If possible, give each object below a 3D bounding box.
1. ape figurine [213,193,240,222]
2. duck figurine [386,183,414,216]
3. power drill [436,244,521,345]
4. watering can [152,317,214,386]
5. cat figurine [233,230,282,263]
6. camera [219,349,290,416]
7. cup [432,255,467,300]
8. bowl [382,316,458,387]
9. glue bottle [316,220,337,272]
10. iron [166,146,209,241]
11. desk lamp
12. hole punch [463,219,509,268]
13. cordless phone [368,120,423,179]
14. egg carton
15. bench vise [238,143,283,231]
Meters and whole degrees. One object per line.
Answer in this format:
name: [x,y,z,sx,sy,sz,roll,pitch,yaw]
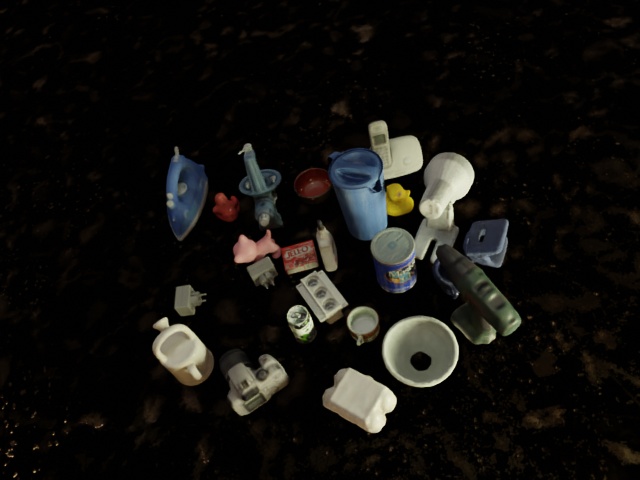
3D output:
ape figurine: [-0.271,-0.100,1.628,0.078,0.092,0.076,-18,54,0]
duck figurine: [0.198,-0.117,1.540,0.104,0.086,0.077,7,57,17]
power drill: [0.337,0.135,1.257,0.076,0.209,0.229,-35,56,-12]
watering can: [-0.330,0.254,1.331,0.172,0.194,0.101,21,62,25]
cat figurine: [-0.174,0.021,1.506,0.128,0.118,0.067,-36,56,-13]
camera: [-0.166,0.305,1.316,0.143,0.101,0.136,-34,55,-11]
cup: [0.315,0.101,1.356,0.091,0.095,0.117,-4,55,10]
bowl: [0.224,0.259,1.278,0.167,0.075,0.167,-6,55,9]
glue bottle: [0.013,0.005,1.441,0.037,0.173,0.078,-10,54,6]
iron: [-0.407,-0.140,1.656,0.118,0.142,0.258,-6,55,9]
desk lamp: [0.296,-0.079,1.412,0.117,0.214,0.203,15,60,22]
hole punch: [0.406,0.003,1.406,0.100,0.091,0.109,11,59,20]
cordless phone: [0.203,-0.261,1.578,0.147,0.185,0.094,-16,54,1]
egg carton: [0.086,0.348,1.250,0.150,0.069,0.107,22,63,25]
bench vise: [-0.153,-0.145,1.554,0.121,0.220,0.207,-27,54,-7]
